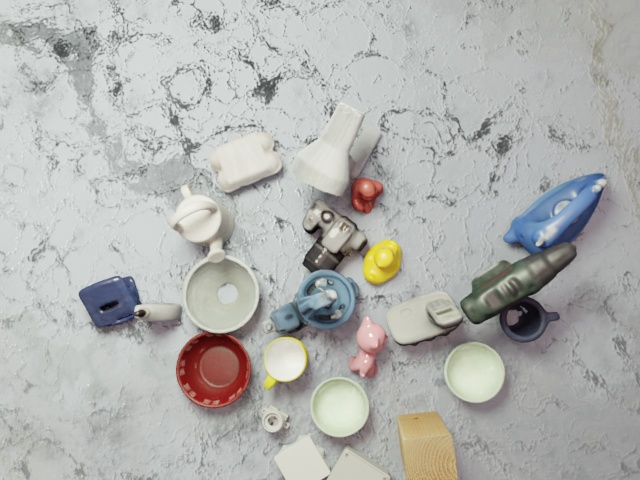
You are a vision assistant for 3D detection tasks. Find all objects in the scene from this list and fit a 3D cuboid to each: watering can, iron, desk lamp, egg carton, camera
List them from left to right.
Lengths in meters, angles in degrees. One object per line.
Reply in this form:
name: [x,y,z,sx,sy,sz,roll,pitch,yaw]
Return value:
watering can: [-0.244,-0.037,1.190,0.173,0.194,0.101,40,89,7]
egg carton: [-0.164,-0.173,1.259,0.150,0.069,0.107,-23,83,2]
camera: [0.011,0.004,1.214,0.143,0.101,0.137,37,89,7]
desk lamp: [0.035,-0.184,1.172,0.118,0.213,0.203,28,88,7]
iron: [0.504,-0.061,1.161,0.258,0.141,0.118,-44,83,0]

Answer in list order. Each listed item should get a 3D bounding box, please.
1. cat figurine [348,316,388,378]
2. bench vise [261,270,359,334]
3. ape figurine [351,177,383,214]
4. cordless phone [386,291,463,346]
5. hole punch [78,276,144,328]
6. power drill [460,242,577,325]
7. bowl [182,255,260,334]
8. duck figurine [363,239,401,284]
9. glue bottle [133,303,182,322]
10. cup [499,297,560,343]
cat figurine: [0.101,0.222,1.178,0.067,0.118,0.128,15,86,6]
bench vise: [-0.015,0.144,1.143,0.207,0.220,0.121,-43,83,0]
ape figurine: [0.099,-0.102,1.221,0.078,0.092,0.076,-24,83,2]
cordless phone: [0.210,0.160,1.142,0.147,0.185,0.094,-22,83,2]
hole punch: [-0.448,0.135,1.242,0.108,0.091,0.101,-22,83,2]
power drill: [0.374,0.082,1.125,0.229,0.208,0.075,-35,83,1]
bowl: [-0.206,0.116,1.233,0.167,0.075,0.167,0,85,4]
duck figurine: [0.132,0.045,1.208,0.077,0.086,0.104,34,88,7]
glue bottle: [-0.349,0.151,1.191,0.078,0.173,0.037,2,85,5]
cup: [0.419,0.159,1.171,0.117,0.095,0.092,-7,84,4]
